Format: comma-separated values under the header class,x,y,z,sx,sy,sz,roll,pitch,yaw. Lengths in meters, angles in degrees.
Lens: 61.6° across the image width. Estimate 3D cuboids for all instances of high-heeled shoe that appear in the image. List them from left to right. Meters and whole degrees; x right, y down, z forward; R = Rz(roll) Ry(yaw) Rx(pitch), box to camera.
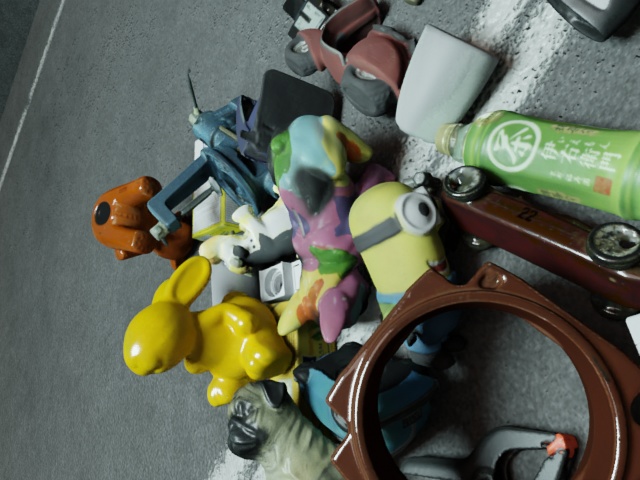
class,x,y,z,sx,sy,sz,roll,pitch,yaw
high-heeled shoe,0.178,-0.252,0.517,0.249,0.086,0.145,12,82,37

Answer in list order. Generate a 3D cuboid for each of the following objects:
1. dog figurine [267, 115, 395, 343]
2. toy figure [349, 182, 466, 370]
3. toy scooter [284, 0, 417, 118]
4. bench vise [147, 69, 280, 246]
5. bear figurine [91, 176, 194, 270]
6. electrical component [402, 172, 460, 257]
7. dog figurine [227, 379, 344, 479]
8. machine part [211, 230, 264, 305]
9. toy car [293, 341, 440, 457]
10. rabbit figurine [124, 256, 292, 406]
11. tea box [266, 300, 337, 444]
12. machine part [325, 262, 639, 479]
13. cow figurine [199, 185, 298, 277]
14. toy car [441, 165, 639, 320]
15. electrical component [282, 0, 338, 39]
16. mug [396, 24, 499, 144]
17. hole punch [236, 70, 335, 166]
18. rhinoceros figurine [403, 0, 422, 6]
class,x,y,z,sx,sy,sz,roll,pitch,yaw
dog figurine,-0.001,-0.002,0.594,0.109,0.191,0.219,-2,64,40
toy figure,0.085,0.032,0.517,0.089,0.082,0.180,-13,100,13
toy scooter,0.054,-0.235,0.656,0.184,0.075,0.135,37,80,30
bench vise,-0.157,-0.098,0.767,0.224,0.128,0.240,42,73,16
bear figurine,-0.256,-0.016,0.858,0.132,0.195,0.120,-3,74,33
electrical component,0.108,-0.020,0.571,0.078,0.045,0.102,28,101,47
dog figurine,-0.018,0.242,0.555,0.191,0.121,0.172,51,152,28
machine part,-0.111,0.102,0.746,0.079,0.079,0.243,-25,62,40
toy car,0.044,0.175,0.555,0.162,0.109,0.102,6,111,54
rabbit figurine,-0.136,0.101,0.606,0.122,0.173,0.162,-36,60,41
tea box,-0.035,0.163,0.660,0.098,0.068,0.169,-15,69,43
machine part,0.122,0.133,0.409,0.202,0.087,0.201,39,91,19
cow figurine,-0.072,0.000,0.703,0.167,0.068,0.098,-35,74,4
toy car,0.188,-0.004,0.453,0.053,0.089,0.202,-44,44,-14
electrical component,-0.007,-0.304,0.756,0.074,0.047,0.119,-56,46,20
mug,0.121,-0.164,0.572,0.107,0.081,0.110,-64,24,23
hole punch,-0.051,-0.144,0.709,0.092,0.142,0.115,-11,67,54
rhinoceros figurine,0.076,-0.363,0.666,0.191,0.073,0.112,44,114,42
